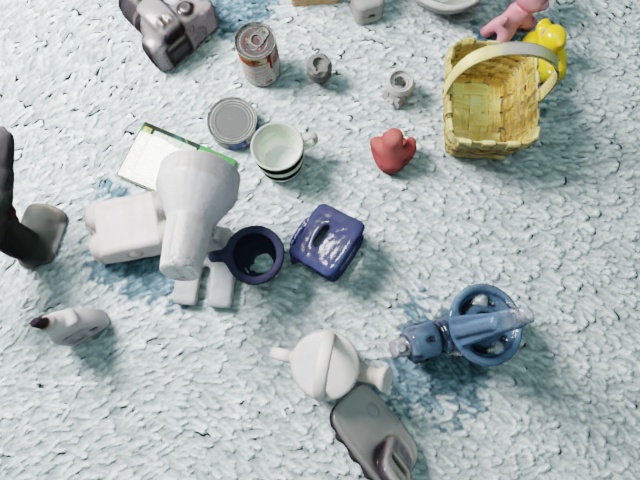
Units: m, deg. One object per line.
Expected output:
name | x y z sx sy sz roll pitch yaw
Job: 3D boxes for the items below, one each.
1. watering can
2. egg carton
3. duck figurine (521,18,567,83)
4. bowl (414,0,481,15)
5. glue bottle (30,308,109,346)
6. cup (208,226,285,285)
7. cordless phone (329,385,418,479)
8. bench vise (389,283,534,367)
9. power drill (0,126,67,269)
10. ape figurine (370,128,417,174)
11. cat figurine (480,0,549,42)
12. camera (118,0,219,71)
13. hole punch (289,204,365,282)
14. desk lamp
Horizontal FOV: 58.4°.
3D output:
watering can | 0.016 0.181 0.830 0.173 0.194 0.101 -9 79 -1
egg carton | -0.305 -0.020 0.935 0.150 0.069 0.107 -13 79 -2
duck figurine | 0.392 -0.327 0.977 0.077 0.086 0.104 -19 80 -3
bowl | 0.221 -0.464 1.011 0.167 0.075 0.167 0 79 1
glue bottle | -0.382 0.127 0.855 0.078 0.173 0.037 -29 80 -4
cup | -0.112 0.031 0.910 0.117 0.095 0.092 -3 79 0
cordless phone | 0.079 0.287 0.814 0.094 0.185 0.147 -42 81 -7
bench vise | 0.213 0.141 0.823 0.207 0.220 0.121 -33 80 -5
power drill | -0.473 -0.034 0.869 0.075 0.208 0.230 14 80 4
ape figurine | 0.120 -0.155 0.944 0.077 0.092 0.076 21 80 5
cat figurine | 0.345 -0.401 0.976 0.128 0.118 0.067 -43 81 -7
camera | -0.272 -0.394 0.989 0.143 0.101 0.136 -45 82 -7
hole punch | 0.008 0.003 0.916 0.101 0.091 0.109 32 81 6
desk lamp | -0.180 -0.008 0.858 0.118 0.213 0.203 4 79 2
